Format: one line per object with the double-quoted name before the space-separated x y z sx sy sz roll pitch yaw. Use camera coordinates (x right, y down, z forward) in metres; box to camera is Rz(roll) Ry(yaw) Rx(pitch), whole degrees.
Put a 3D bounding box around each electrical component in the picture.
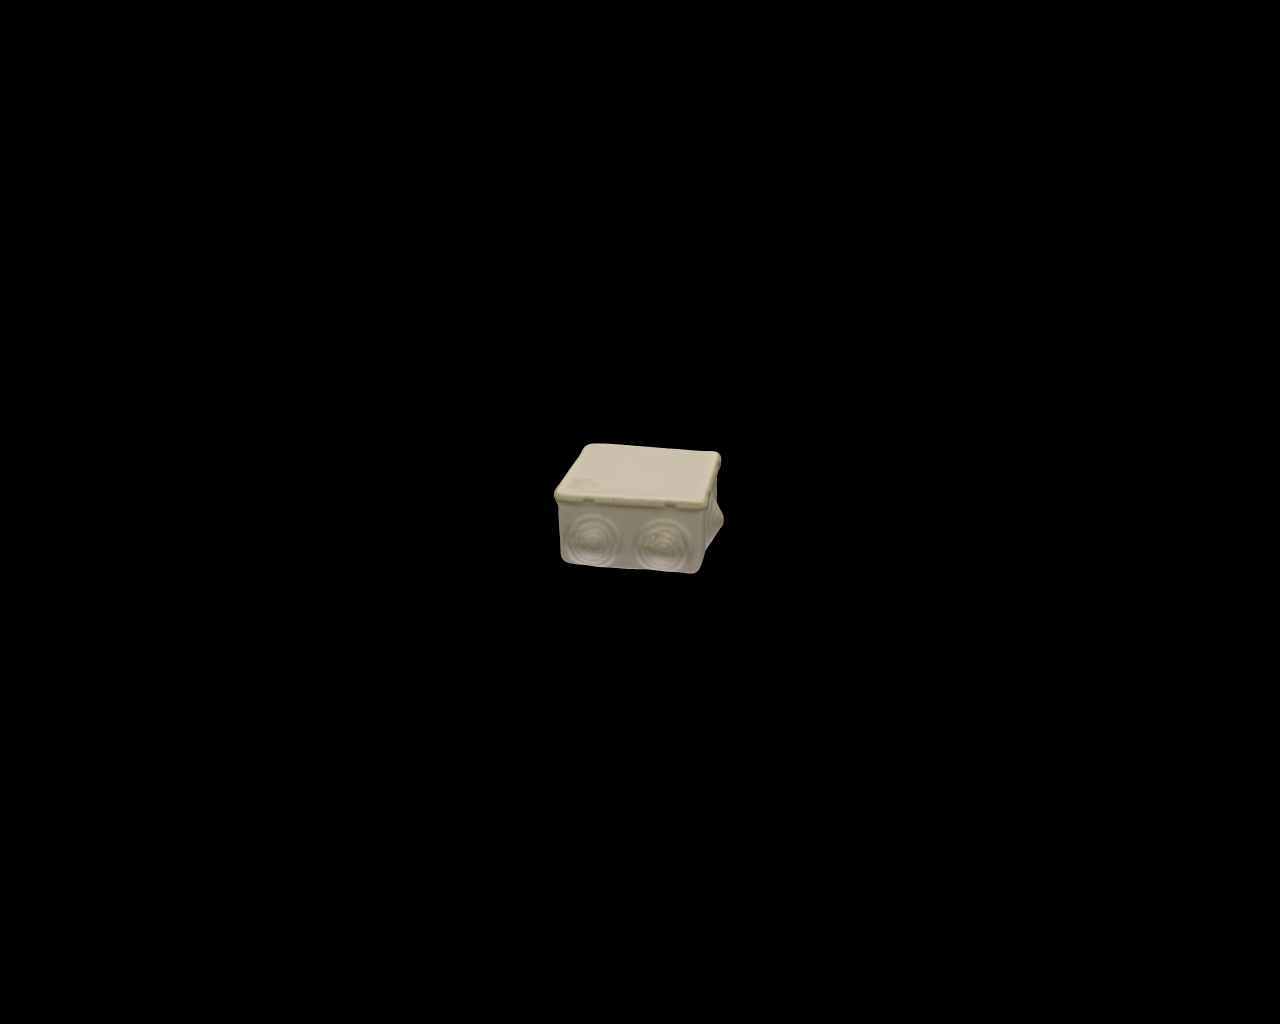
"electrical component" 0.001 -0.003 0.650 0.100 0.048 0.100 4 24 9
